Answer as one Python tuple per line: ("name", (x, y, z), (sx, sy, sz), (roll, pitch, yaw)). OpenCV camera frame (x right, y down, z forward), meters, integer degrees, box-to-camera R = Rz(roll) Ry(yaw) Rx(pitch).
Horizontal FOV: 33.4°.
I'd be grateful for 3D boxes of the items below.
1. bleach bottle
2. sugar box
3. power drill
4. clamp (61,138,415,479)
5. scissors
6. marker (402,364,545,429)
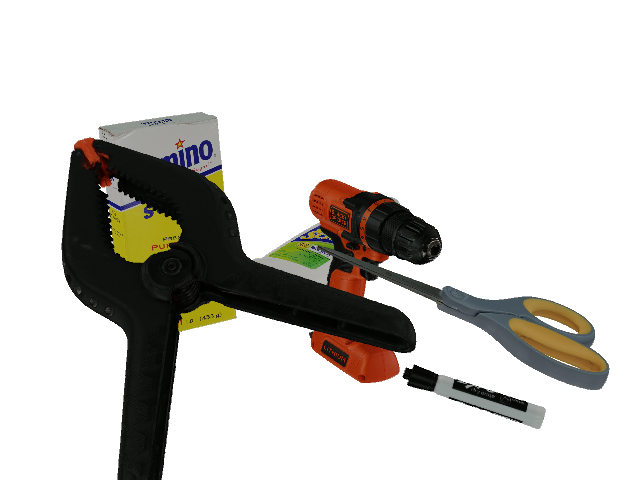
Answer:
("bleach bottle", (0.019, 0.008, 1.316), (0.103, 0.068, 0.250), (17, 35, 29))
("sugar box", (-0.126, -0.013, 0.890), (0.093, 0.176, 0.048), (-13, 20, -26))
("power drill", (0.050, 0.044, 1.077), (0.057, 0.188, 0.185), (-8, 22, -32))
("clamp", (-0.062, 0.021, 0.551), (0.164, 0.210, 0.036), (-26, -28, -11))
("scissors", (0.102, 0.038, 0.715), (0.202, 0.016, 0.096), (29, 26, 17))
("marker", (0.128, 0.130, 0.896), (0.121, 0.020, 0.020), (18, 2, 6))
